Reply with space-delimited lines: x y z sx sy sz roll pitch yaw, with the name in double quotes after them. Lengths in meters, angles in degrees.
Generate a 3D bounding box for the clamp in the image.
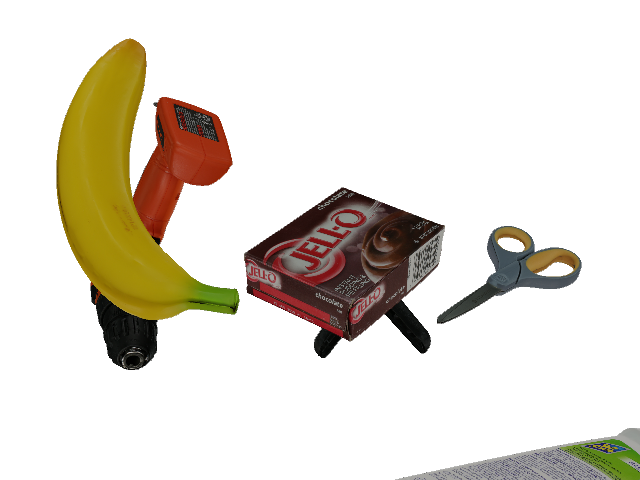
0.064 0.061 1.153 0.120 0.171 0.039 7 -41 6 "clamp"

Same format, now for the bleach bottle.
0.155 0.158 0.622 0.250 0.068 0.103 -8 20 -24 "bleach bottle"

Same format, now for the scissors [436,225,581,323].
0.150 0.026 0.948 0.201 0.016 0.096 -11 39 -36 "scissors"

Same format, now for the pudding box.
0.017 0.013 0.726 0.090 0.039 0.113 23 38 30 "pudding box"

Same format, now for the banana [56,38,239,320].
-0.102 -0.029 0.553 0.069 0.198 0.037 -12 -35 -17 "banana"

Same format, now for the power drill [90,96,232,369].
-0.136 -0.009 0.878 0.057 0.188 0.184 18 27 -26 "power drill"
